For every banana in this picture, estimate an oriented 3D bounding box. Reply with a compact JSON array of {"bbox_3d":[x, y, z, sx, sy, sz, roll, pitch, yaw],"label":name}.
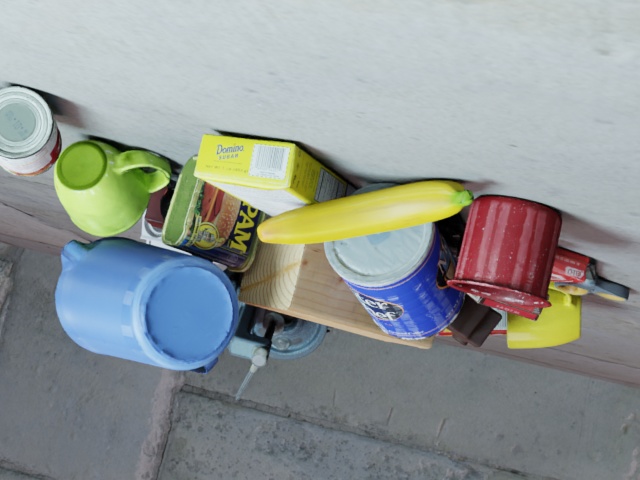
[{"bbox_3d":[0.044,-0.026,0.925,0.198,0.037,0.069,-12,170,23],"label":"banana"}]

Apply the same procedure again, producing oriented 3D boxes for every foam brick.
[{"bbox_3d":[-0.172,-0.037,1.327,0.078,0.051,0.053,13,171,4],"label":"foam brick"}]

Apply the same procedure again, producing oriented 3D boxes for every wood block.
[{"bbox_3d":[0.028,0.049,1.135,0.205,0.090,0.091,18,172,-39],"label":"wood block"}]

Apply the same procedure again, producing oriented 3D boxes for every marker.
[{"bbox_3d":[-0.154,-0.063,1.230,0.020,0.020,0.120,7,170,44],"label":"marker"}]

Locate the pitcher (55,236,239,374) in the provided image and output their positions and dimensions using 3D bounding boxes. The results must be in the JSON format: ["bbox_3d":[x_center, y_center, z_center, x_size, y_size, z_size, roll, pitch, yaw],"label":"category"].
[{"bbox_3d":[-0.169,0.072,1.094,0.149,0.145,0.243,1,-179,-28],"label":"pitcher"}]

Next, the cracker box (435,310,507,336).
[{"bbox_3d":[0.178,0.104,1.569,0.164,0.072,0.214,1,176,-14],"label":"cracker box"}]

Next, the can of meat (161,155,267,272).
[{"bbox_3d":[-0.105,-0.028,1.086,0.083,0.102,0.058,21,171,-30],"label":"can of meat"}]

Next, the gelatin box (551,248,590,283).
[{"bbox_3d":[0.228,0.023,1.130,0.073,0.030,0.089,17,172,-26],"label":"gelatin box"}]

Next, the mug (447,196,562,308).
[{"bbox_3d":[0.167,0.012,0.952,0.093,0.081,0.117,13,172,8],"label":"mug"}]

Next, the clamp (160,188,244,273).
[{"bbox_3d":[-0.118,0.001,1.234,0.164,0.036,0.210,25,-165,-42],"label":"clamp"}]

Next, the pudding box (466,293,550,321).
[{"bbox_3d":[0.188,0.044,1.195,0.089,0.039,0.114,19,-169,-31],"label":"pudding box"}]

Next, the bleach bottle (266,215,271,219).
[{"bbox_3d":[-0.008,0.002,1.263,0.103,0.068,0.250,23,-179,37],"label":"bleach bottle"}]

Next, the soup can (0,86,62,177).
[{"bbox_3d":[-0.277,-0.099,0.990,0.068,0.068,0.102,15,172,-8],"label":"soup can"}]

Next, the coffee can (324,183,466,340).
[{"bbox_3d":[0.074,0.023,1.013,0.103,0.102,0.140,10,158,25],"label":"coffee can"}]

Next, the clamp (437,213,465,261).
[{"bbox_3d":[0.159,0.009,1.099,0.120,0.039,0.171,30,173,-4],"label":"clamp"}]

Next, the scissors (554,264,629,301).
[{"bbox_3d":[0.322,0.049,1.211,0.096,0.016,0.202,12,173,-1],"label":"scissors"}]

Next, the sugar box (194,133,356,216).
[{"bbox_3d":[-0.034,-0.052,0.991,0.093,0.048,0.176,9,175,22],"label":"sugar box"}]
